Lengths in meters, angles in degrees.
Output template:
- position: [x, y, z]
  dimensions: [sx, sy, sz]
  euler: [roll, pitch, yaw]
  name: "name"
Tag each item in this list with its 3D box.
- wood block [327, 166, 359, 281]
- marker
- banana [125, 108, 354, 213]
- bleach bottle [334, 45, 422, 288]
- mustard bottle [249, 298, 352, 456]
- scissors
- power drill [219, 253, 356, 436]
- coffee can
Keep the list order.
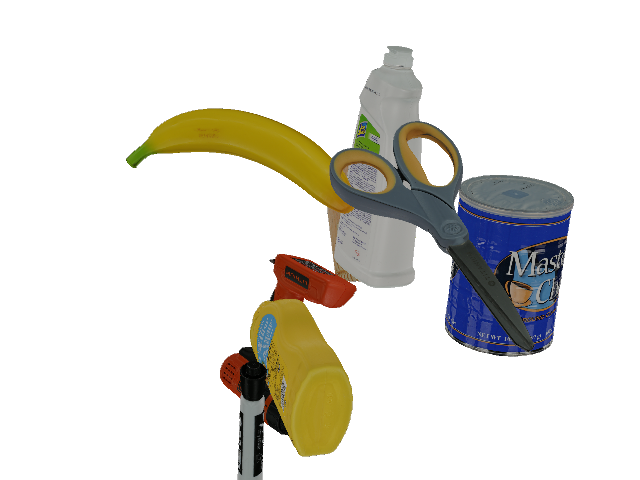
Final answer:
- position: [0.060, -0.031, 1.461]
  dimensions: [0.091, 0.090, 0.206]
  euler: [0, 26, -3]
  name: "wood block"
- position: [-0.050, 0.134, 0.769]
  dimensions: [0.020, 0.121, 0.020]
  euler: [3, 37, -2]
  name: "marker"
- position: [-0.058, -0.071, 0.879]
  dimensions: [0.198, 0.069, 0.037]
  euler: [12, -11, 15]
  name: "banana"
- position: [0.073, -0.082, 1.157]
  dimensions: [0.067, 0.251, 0.103]
  euler: [-5, 24, -31]
  name: "bleach bottle"
- position: [-0.026, 0.110, 1.003]
  dimensions: [0.058, 0.096, 0.192]
  euler: [-5, 27, -17]
  name: "mustard bottle"
- position: [0.059, -0.006, 0.650]
  dimensions: [0.096, 0.016, 0.202]
  euler: [-6, 44, -2]
  name: "scissors"
- position: [-0.028, 0.122, 1.212]
  dimensions: [0.057, 0.188, 0.185]
  euler: [15, 11, -46]
  name: "power drill"
- position: [0.172, 0.021, 0.985]
  dimensions: [0.103, 0.140, 0.103]
  euler: [3, 21, -1]
  name: "coffee can"
